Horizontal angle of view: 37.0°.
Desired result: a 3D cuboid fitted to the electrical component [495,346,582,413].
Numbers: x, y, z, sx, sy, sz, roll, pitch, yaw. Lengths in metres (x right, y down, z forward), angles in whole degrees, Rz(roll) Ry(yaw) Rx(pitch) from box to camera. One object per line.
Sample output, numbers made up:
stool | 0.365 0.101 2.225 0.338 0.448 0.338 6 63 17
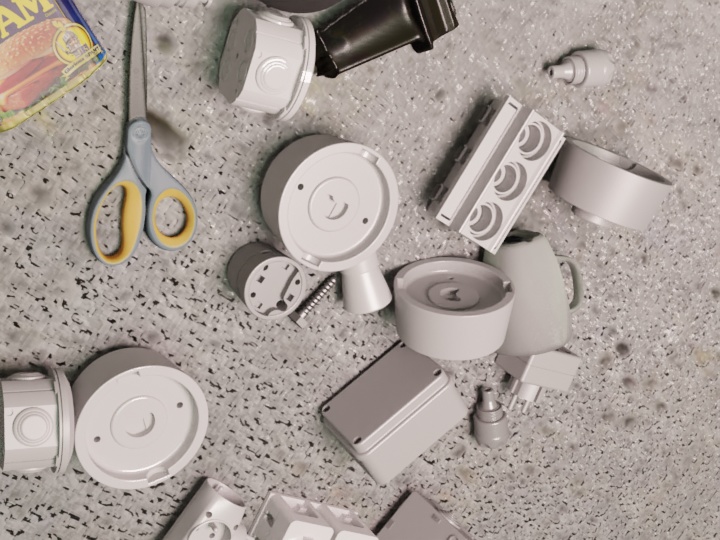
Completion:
electrical component | 0.171 0.108 1.077 0.066 0.047 0.076 15 102 -33

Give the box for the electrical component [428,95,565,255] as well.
electrical component | 0.117 -0.086 0.956 0.079 0.063 0.121 29 94 -35

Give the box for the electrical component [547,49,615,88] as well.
electrical component | 0.199 -0.183 0.981 0.061 0.035 0.035 -10 114 -24

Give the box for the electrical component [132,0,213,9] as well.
electrical component | -0.143 -0.207 0.771 0.078 0.040 0.040 15 102 -34

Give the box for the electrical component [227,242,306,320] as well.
electrical component | -0.079 0.007 0.892 0.055 0.047 0.055 -11 115 -26

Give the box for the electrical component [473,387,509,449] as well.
electrical component | 0.130 0.146 1.078 0.035 0.035 0.061 -18 115 -23

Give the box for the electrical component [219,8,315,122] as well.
electrical component | -0.070 -0.156 0.811 0.051 0.080 0.080 9 105 -27

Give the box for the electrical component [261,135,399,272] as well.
electrical component | -0.030 -0.059 0.884 0.108 0.060 0.108 -11 115 -26

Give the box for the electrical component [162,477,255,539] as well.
electrical component | -0.128 0.236 0.961 0.079 0.044 0.077 36 90 -35

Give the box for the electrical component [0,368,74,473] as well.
electrical component | -0.249 0.116 0.821 0.051 0.080 0.080 -1 110 -24

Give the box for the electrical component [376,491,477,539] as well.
electrical component | 0.062 0.278 1.056 0.099 0.100 0.048 -50 138 -3

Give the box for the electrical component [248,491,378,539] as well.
electrical component | -0.071 0.314 1.016 0.105 0.060 0.186 21 98 -34

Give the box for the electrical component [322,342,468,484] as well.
electrical component | 0.031 0.129 0.987 0.113 0.078 0.057 -39 127 -10

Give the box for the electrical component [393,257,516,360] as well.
electrical component | 0.083 0.040 0.965 0.108 0.108 0.060 -12 122 -25

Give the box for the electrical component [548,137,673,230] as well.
electrical component | 0.227 -0.074 1.001 0.108 0.108 0.060 12 110 -33

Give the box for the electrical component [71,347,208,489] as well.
electrical component | -0.184 0.114 0.868 0.108 0.060 0.108 -11 115 -26

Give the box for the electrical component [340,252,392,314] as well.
electrical component | 0.000 0.000 0.939 0.044 0.044 0.065 -23 115 -20
